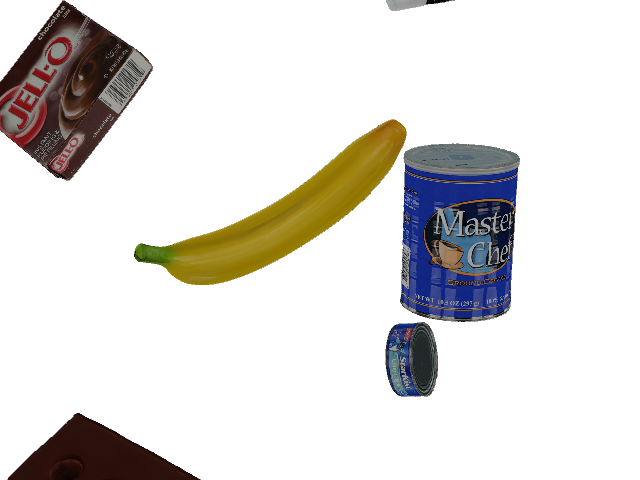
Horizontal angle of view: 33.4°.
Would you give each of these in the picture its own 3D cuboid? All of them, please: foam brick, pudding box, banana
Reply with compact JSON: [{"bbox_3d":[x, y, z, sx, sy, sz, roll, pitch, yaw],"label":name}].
[{"bbox_3d":[-0.085,0.119,0.439,0.078,0.051,0.052,21,45,26],"label":"foam brick"},{"bbox_3d":[-0.195,-0.116,0.819,0.090,0.113,0.039,36,-4,28],"label":"pudding box"},{"bbox_3d":[-0.025,-0.016,0.726,0.198,0.037,0.069,-28,-21,1],"label":"banana"}]

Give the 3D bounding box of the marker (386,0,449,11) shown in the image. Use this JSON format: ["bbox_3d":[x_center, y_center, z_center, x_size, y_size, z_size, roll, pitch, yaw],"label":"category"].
[{"bbox_3d":[0.088,-0.121,0.473,0.121,0.020,0.020,-11,1,-7],"label":"marker"}]

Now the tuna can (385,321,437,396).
[{"bbox_3d":[0.105,0.137,1.230,0.034,0.086,0.086,-5,-2,26],"label":"tuna can"}]

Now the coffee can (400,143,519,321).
[{"bbox_3d":[0.125,-0.009,0.969,0.103,0.140,0.103,0,17,0],"label":"coffee can"}]
